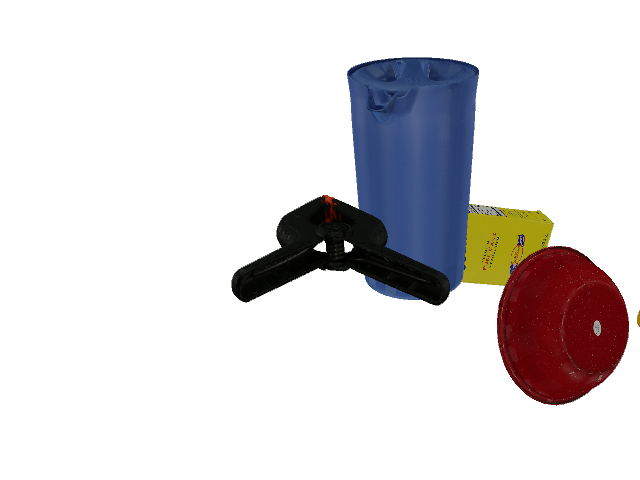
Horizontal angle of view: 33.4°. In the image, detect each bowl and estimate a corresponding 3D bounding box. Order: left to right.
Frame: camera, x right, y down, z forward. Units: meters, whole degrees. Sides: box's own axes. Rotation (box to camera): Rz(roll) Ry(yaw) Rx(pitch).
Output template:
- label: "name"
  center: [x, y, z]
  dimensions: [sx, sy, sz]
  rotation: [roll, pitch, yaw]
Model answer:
- label: "bowl"
  center: [0.254, 0.086, 1.061]
  dimensions: [0.161, 0.162, 0.055]
  rotation: [0, -1, -31]

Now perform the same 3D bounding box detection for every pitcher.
- label: "pitcher"
  center: [0.103, -0.070, 1.130]
  dimensions: [0.149, 0.243, 0.145]
  rotation: [-8, 23, -13]

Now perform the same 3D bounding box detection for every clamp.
- label: "clamp"
  center: [0.021, 0.007, 0.883]
  dimensions: [0.164, 0.036, 0.210]
  rotation: [4, 19, 3]

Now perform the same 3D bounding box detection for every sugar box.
- label: "sugar box"
  center: [0.188, 0.004, 1.300]
  dimensions: [0.176, 0.093, 0.048]
  rotation: [4, 22, -20]

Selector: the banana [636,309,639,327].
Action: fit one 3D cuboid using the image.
- label: "banana"
  center: [0.300, 0.029, 0.696]
  dimensions: [0.198, 0.037, 0.069]
  rotation: [-2, 33, 1]
